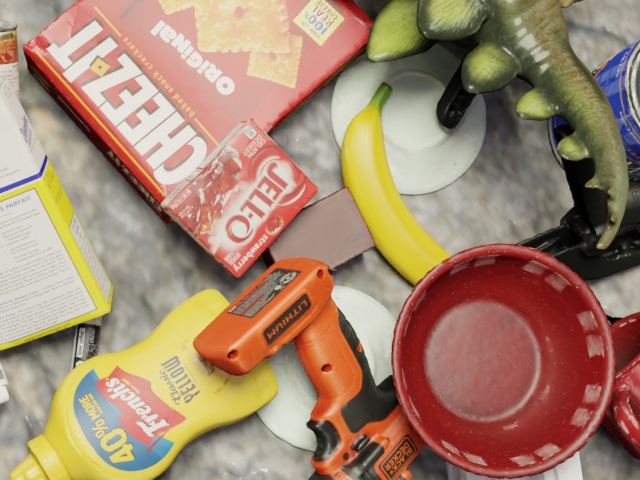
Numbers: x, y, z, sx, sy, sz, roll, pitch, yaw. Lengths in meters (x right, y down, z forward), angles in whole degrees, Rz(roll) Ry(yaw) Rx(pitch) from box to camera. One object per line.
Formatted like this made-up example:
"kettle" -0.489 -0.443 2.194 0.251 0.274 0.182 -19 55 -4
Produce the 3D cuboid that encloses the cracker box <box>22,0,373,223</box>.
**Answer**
"cracker box" -0.088 -0.144 0.805 0.213 0.072 0.164 -42 92 -11

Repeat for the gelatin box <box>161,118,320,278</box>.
"gelatin box" -0.056 -0.030 0.757 0.073 0.030 0.089 45 81 -15

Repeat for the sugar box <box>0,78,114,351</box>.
"sugar box" -0.220 -0.015 0.733 0.093 0.048 0.176 -19 113 2

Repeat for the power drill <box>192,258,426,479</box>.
"power drill" -0.008 0.121 0.750 0.184 0.057 0.187 -45 117 -26

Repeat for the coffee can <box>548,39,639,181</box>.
"coffee can" 0.251 -0.100 0.825 0.102 0.140 0.103 1 83 -11

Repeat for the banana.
"banana" 0.066 -0.020 0.827 0.069 0.037 0.198 -26 96 6

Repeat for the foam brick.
"foam brick" -0.005 0.001 0.812 0.078 0.051 0.053 -26 89 -12

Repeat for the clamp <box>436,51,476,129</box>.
"clamp" 0.160 -0.164 0.839 0.120 0.039 0.171 2 66 20

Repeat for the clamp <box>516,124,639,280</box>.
"clamp" 0.196 -0.002 0.819 0.209 0.165 0.036 13 37 -42

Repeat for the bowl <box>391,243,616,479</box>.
"bowl" 0.123 0.085 0.758 0.162 0.055 0.162 1 83 -9

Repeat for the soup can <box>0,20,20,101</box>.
"soup can" -0.248 -0.103 0.758 0.068 0.068 0.102 0 106 -10

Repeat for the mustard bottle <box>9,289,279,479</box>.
"mustard bottle" -0.131 0.120 0.757 0.191 0.058 0.096 -31 85 -20

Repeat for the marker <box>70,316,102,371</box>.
"marker" -0.176 0.107 0.785 0.020 0.020 0.121 7 82 -9

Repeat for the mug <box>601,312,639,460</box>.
"mug" 0.246 0.120 0.815 0.093 0.117 0.081 -39 98 25
